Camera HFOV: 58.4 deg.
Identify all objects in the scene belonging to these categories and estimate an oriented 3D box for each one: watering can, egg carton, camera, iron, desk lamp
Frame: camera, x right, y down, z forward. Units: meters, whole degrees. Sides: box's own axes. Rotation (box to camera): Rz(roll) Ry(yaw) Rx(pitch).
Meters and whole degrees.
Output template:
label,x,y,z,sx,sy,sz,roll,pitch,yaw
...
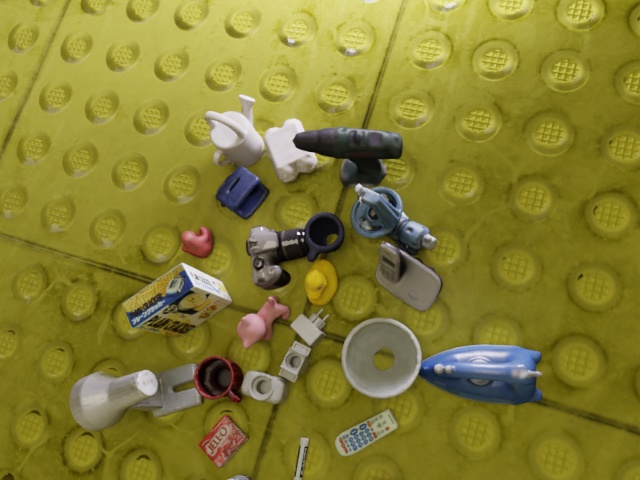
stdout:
label,x,y,z,sx,sy,sz,roll,pitch,yaw
watering can,-0.210,-0.263,1.367,0.100,0.194,0.173,3,76,14
egg carton,-0.073,-0.217,1.390,0.107,0.069,0.150,-25,71,5
camera,-0.092,0.029,1.312,0.136,0.101,0.143,-12,73,10
iron,0.309,0.263,1.136,0.257,0.142,0.119,0,75,13
desk lamp,-0.394,0.330,1.241,0.203,0.214,0.118,-19,72,8

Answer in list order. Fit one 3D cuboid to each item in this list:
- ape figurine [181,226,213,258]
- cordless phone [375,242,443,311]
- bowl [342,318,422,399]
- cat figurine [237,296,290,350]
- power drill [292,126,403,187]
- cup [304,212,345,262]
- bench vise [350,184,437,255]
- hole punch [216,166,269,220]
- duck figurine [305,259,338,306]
label,x,y,z,sx,sy,sz,roll,pitch,yaw
ape figurine,-0.300,0.003,1.371,0.078,0.092,0.076,-27,71,5
cordless phone,0.181,0.070,1.193,0.147,0.185,0.094,32,84,19
bowl,0.133,0.252,1.215,0.167,0.075,0.167,-3,75,12
cat figurine,-0.135,0.180,1.272,0.067,0.118,0.128,35,85,19
power drill,0.073,-0.188,1.275,0.229,0.209,0.075,-2,75,13
cup,0.012,0.005,1.298,0.091,0.095,0.118,24,82,18
bench vise,0.153,-0.057,1.215,0.207,0.220,0.121,12,78,16
hole punch,-0.196,-0.118,1.380,0.101,0.091,0.109,37,86,19
duck figurine,-0.003,0.090,1.283,0.077,0.086,0.104,8,77,15
